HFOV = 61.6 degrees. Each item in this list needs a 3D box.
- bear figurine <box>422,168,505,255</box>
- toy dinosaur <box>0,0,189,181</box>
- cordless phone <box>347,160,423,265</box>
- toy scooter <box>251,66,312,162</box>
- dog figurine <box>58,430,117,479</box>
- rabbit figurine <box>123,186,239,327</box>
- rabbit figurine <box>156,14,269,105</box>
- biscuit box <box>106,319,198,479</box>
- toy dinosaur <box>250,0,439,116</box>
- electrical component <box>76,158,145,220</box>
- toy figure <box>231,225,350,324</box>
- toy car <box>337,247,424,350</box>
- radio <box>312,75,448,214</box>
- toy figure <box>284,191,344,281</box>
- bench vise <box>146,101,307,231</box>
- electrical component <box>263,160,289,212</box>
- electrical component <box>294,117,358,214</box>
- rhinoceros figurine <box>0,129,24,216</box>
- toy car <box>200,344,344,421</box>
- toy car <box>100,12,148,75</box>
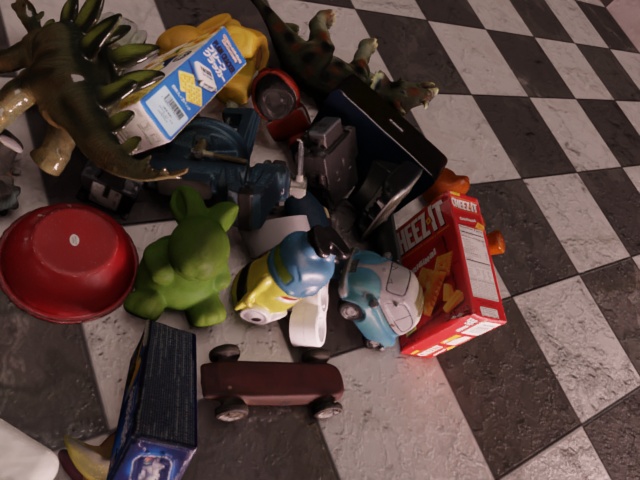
[{"bbox_3d":[0.251,-0.063,0.984,0.120,0.132,0.196,35,50,-38],"label":"bear figurine"},{"bbox_3d":[-0.282,-0.179,0.614,0.472,0.198,0.105,54,7,31],"label":"toy dinosaur"},{"bbox_3d":[0.114,-0.021,0.851,0.089,0.146,0.184,7,56,-21],"label":"cordless phone"},{"bbox_3d":[-0.059,-0.217,0.893,0.135,0.075,0.183,-101,166,-47],"label":"toy scooter"},{"bbox_3d":[-0.189,0.286,0.498,0.219,0.108,0.191,45,51,6],"label":"dog figurine"},{"bbox_3d":[-0.143,0.019,0.634,0.121,0.170,0.159,21,64,-19],"label":"rabbit figurine"},{"bbox_3d":[-0.176,-0.315,0.877,0.173,0.121,0.162,9,41,3],"label":"rabbit figurine"},{"bbox_3d":[-0.165,0.161,0.548,0.063,0.059,0.203,23,14,-20],"label":"biscuit box"},{"bbox_3d":[0.012,-0.318,1.007,0.405,0.131,0.192,20,52,-12],"label":"toy dinosaur"},{"bbox_3d":[-0.259,-0.079,0.673,0.075,0.119,0.048,24,57,-15],"label":"electrical component"},{"bbox_3d":[-0.043,0.042,0.692,0.082,0.180,0.089,30,36,-25],"label":"toy figure"},{"bbox_3d":[0.096,0.087,0.773,0.161,0.103,0.109,60,37,-33],"label":"toy car"},{"bbox_3d":[0.094,-0.161,0.939,0.229,0.131,0.073,43,48,-1],"label":"radio"},{"bbox_3d":[0.000,-0.003,0.829,0.154,0.064,0.058,61,13,8],"label":"toy figure"},{"bbox_3d":[-0.121,-0.125,0.763,0.224,0.128,0.241,-2,44,7],"label":"bench vise"},{"bbox_3d":[-0.070,-0.094,0.838,0.021,0.063,0.094,6,58,-29],"label":"electrical component"},{"bbox_3d":[0.014,-0.126,0.867,0.058,0.134,0.115,10,43,25],"label":"electrical component"},{"bbox_3d":[-0.400,-0.053,0.599,0.112,0.073,0.190,21,52,-18],"label":"rhinoceros figurine"},{"bbox_3d":[-0.057,0.181,0.678,0.202,0.053,0.089,8,52,-33],"label":"toy car"},{"bbox_3d":[-0.321,-0.272,0.799,0.073,0.056,0.202,26,51,-16],"label":"toy car"}]
